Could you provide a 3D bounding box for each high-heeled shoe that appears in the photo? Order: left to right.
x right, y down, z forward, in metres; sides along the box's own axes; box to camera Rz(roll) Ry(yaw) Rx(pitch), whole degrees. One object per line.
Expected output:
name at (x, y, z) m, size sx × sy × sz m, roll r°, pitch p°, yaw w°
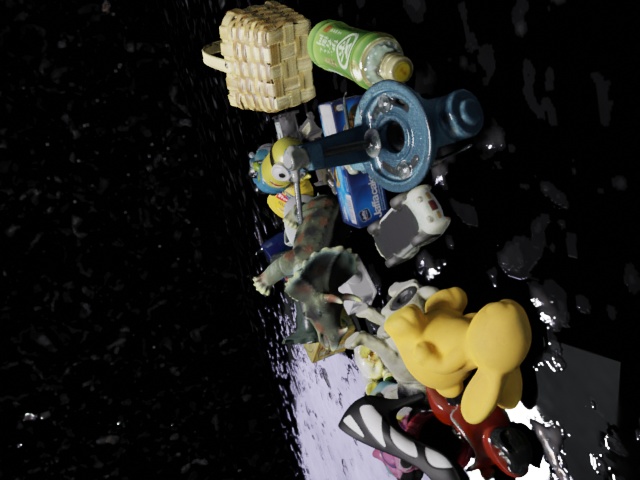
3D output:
high-heeled shoe at (0.125, 0.331, 0.759) m, size 0.086 × 0.145 × 0.249 m, roll 42°, pitch -158°, yaw -60°

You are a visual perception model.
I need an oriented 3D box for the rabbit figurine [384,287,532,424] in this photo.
rabbit figurine at (0.177, 0.130, 0.640) m, size 0.173 × 0.122 × 0.162 m, roll -34°, pitch 65°, yaw 53°

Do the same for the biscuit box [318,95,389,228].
biscuit box at (0.055, -0.122, 0.852) m, size 0.059 × 0.063 × 0.202 m, roll -154°, pitch 47°, yaw -67°

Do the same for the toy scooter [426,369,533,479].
toy scooter at (0.209, 0.257, 0.737) m, size 0.184 × 0.075 × 0.135 m, roll 50°, pitch 156°, yaw 43°

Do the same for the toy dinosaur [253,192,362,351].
toy dinosaur at (0.003, -0.004, 0.964) m, size 0.192 × 0.131 × 0.405 m, roll -31°, pitch 34°, yaw 37°

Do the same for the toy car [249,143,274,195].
toy car at (-0.110, -0.177, 1.289) m, size 0.161 × 0.109 × 0.103 m, roll 81°, pitch -171°, yaw -69°

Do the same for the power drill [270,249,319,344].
power drill at (-0.045, 0.122, 1.168) m, size 0.232 × 0.086 × 0.207 m, roll -13°, pitch 74°, yaw 60°

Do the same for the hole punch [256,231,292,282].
hole punch at (-0.073, 0.034, 1.323) m, size 0.115 × 0.142 × 0.092 m, roll 61°, pitch 168°, yaw -11°

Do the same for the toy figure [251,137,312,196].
toy figure at (-0.085, -0.144, 1.086) m, size 0.180 × 0.082 × 0.089 m, roll -24°, pitch 83°, yaw 65°

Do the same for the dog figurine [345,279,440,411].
dog figurine at (0.158, 0.166, 0.818) m, size 0.190 × 0.121 × 0.172 m, roll 44°, pitch 137°, yaw -12°

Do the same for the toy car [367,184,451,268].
toy car at (0.122, -0.016, 0.766) m, size 0.073 × 0.056 × 0.201 m, roll 63°, pitch 163°, yaw 10°

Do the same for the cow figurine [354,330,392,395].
cow figurine at (0.109, 0.268, 1.077) m, size 0.098 × 0.068 × 0.167 m, roll -161°, pitch 58°, yaw -77°

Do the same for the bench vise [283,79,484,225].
bench vise at (0.051, -0.108, 0.607) m, size 0.224 × 0.240 × 0.128 m, roll 8°, pitch 113°, yaw 54°

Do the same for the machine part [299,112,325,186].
machine part at (-0.007, -0.173, 1.050) m, size 0.084 × 0.039 × 0.139 m, roll -34°, pitch 73°, yaw 64°

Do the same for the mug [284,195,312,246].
mug at (-0.045, -0.027, 1.155) m, size 0.109 × 0.080 × 0.107 m, roll -41°, pitch 34°, yaw 30°

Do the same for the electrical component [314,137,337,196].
electrical component at (0.021, -0.142, 0.976) m, size 0.078 × 0.045 × 0.102 m, roll 82°, pitch 164°, yaw -60°

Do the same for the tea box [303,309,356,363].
tea box at (0.017, 0.225, 1.277) m, size 0.169 × 0.098 × 0.068 m, roll 104°, pitch 144°, yaw -58°

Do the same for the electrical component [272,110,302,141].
electrical component at (-0.062, -0.216, 1.157) m, size 0.075 × 0.048 × 0.119 m, roll -165°, pitch 58°, yaw -72°

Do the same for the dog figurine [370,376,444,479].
dog figurine at (0.144, 0.356, 0.994) m, size 0.219 × 0.108 × 0.191 m, roll 106°, pitch 142°, yaw -67°
